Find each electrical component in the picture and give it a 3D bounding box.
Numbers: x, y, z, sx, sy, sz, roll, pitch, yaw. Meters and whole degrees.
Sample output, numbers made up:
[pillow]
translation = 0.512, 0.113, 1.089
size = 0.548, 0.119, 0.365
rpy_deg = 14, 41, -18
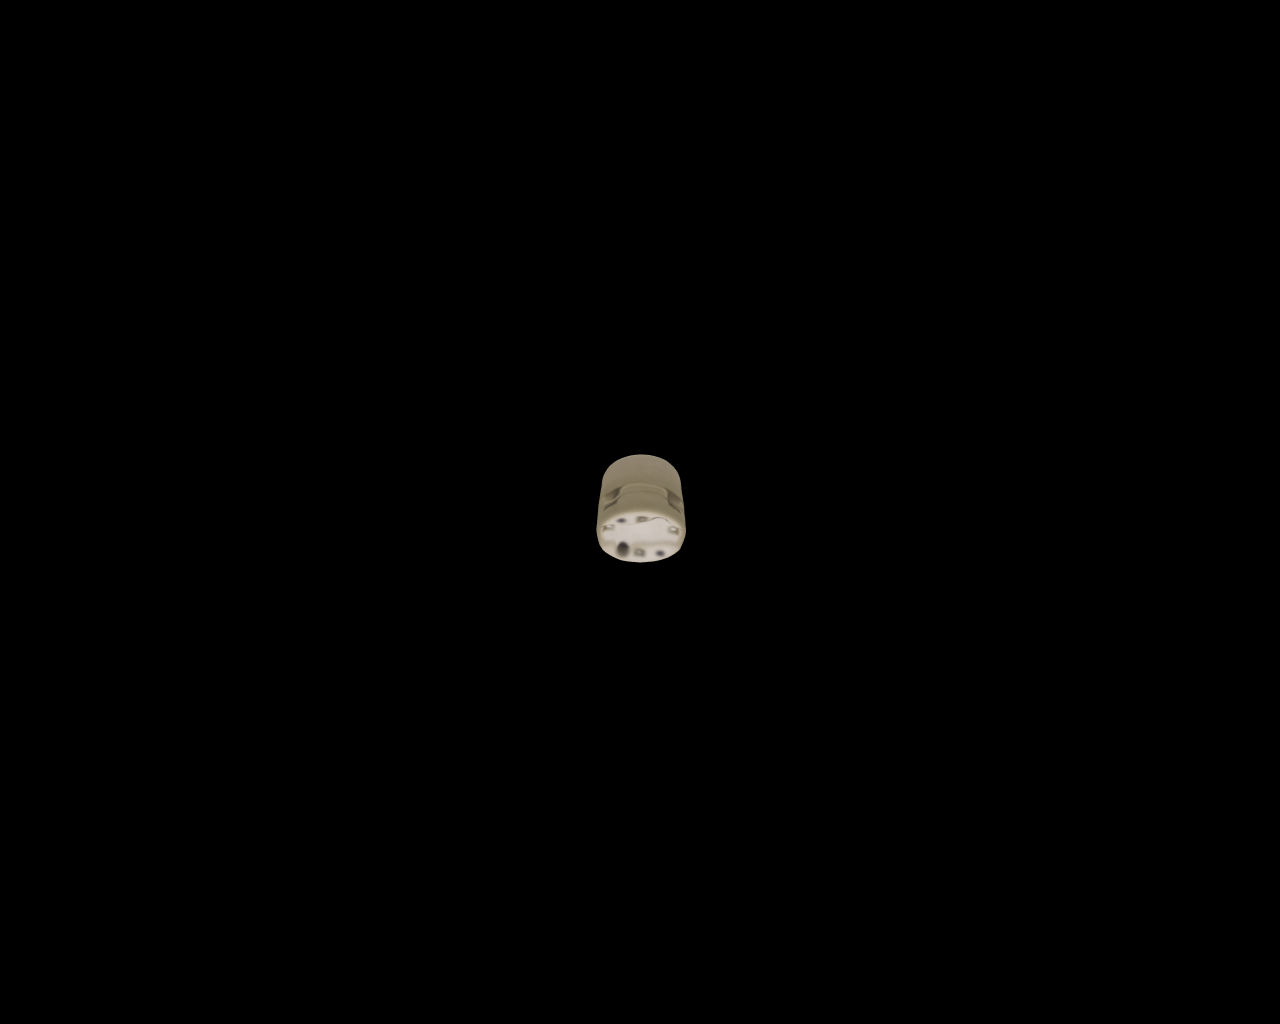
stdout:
[electrical component]
translation = 0.001, -0.003, 0.650
size = 0.055, 0.047, 0.055
rpy_deg = 0, -39, 0
